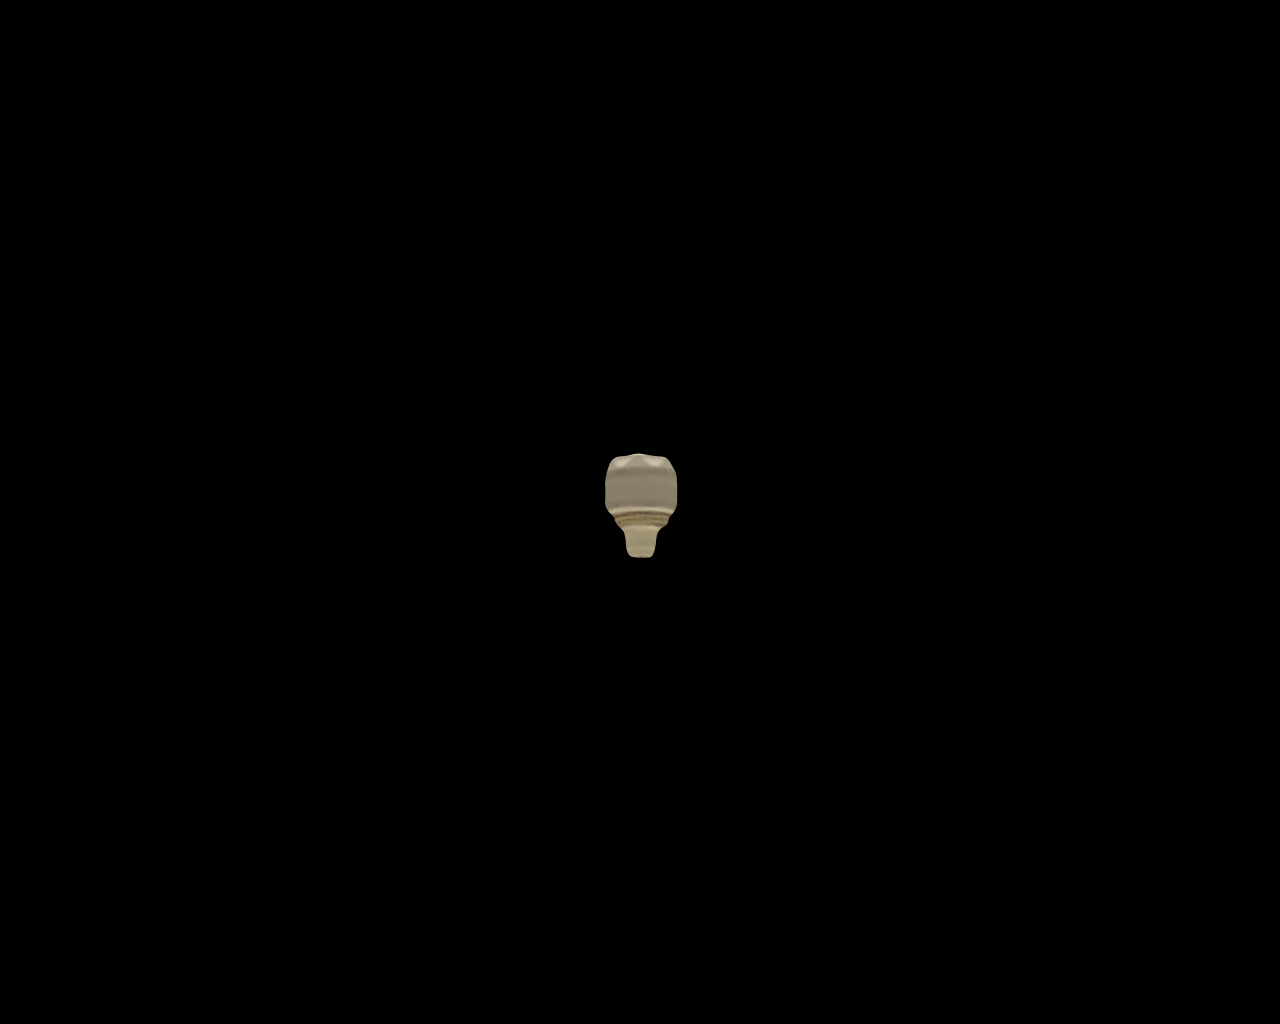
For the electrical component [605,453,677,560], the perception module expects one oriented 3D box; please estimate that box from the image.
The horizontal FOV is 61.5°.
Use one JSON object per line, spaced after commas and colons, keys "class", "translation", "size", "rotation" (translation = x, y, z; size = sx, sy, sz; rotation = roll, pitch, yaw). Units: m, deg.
{"class": "electrical component", "translation": [0.001, -0.003, 0.650], "size": [0.043, 0.062, 0.043], "rotation": [0, -9, 0]}
